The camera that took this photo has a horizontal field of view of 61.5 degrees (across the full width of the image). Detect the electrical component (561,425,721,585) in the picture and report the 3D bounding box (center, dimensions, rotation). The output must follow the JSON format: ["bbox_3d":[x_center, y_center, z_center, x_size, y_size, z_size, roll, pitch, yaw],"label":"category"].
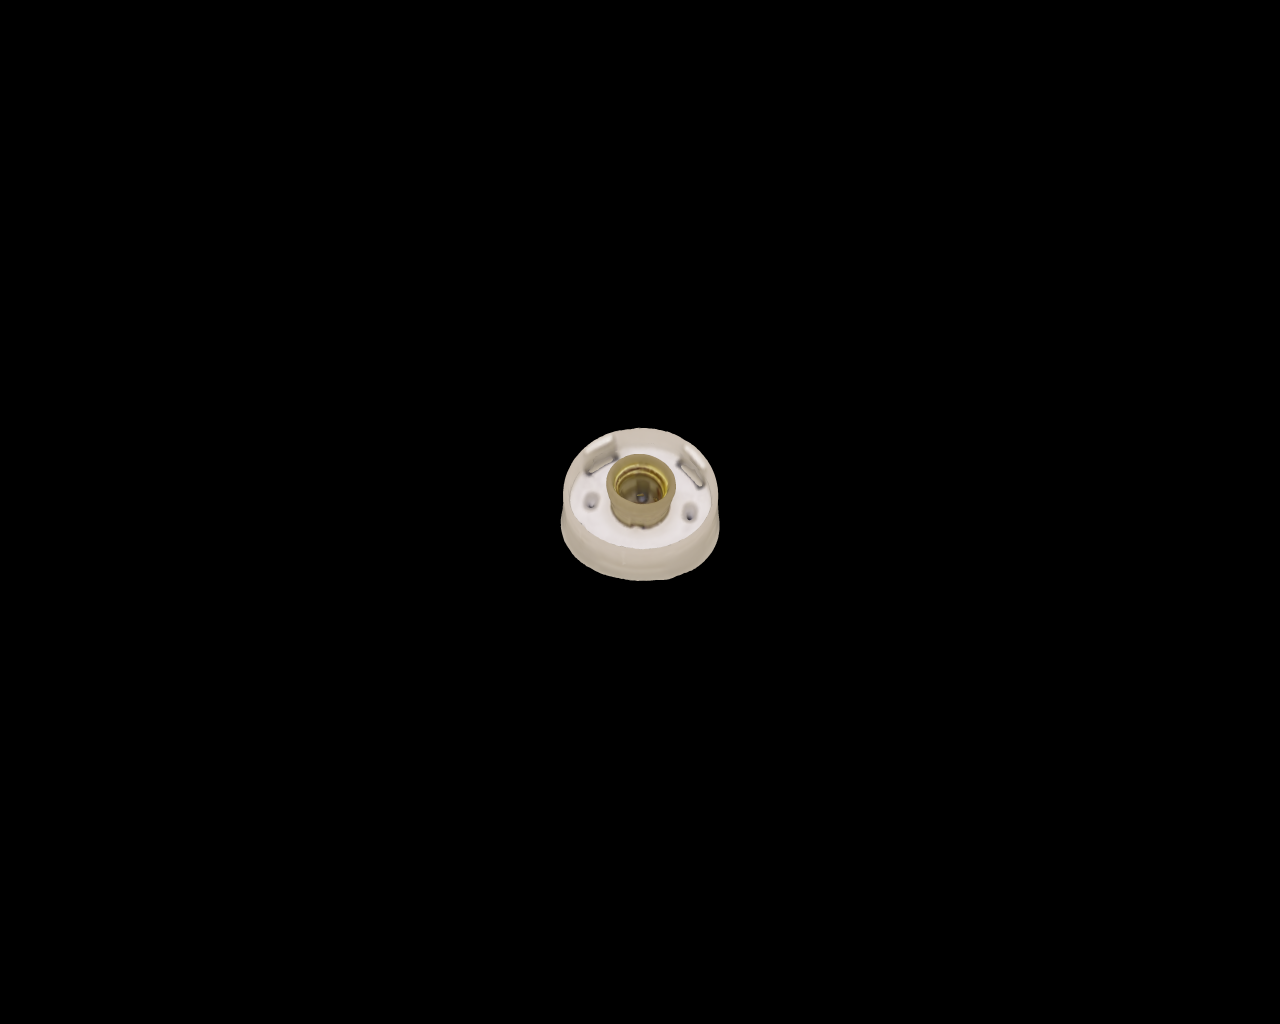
[{"bbox_3d":[0.001,-0.003,0.650,0.099,0.099,0.064,0,-33,0],"label":"electrical component"}]
